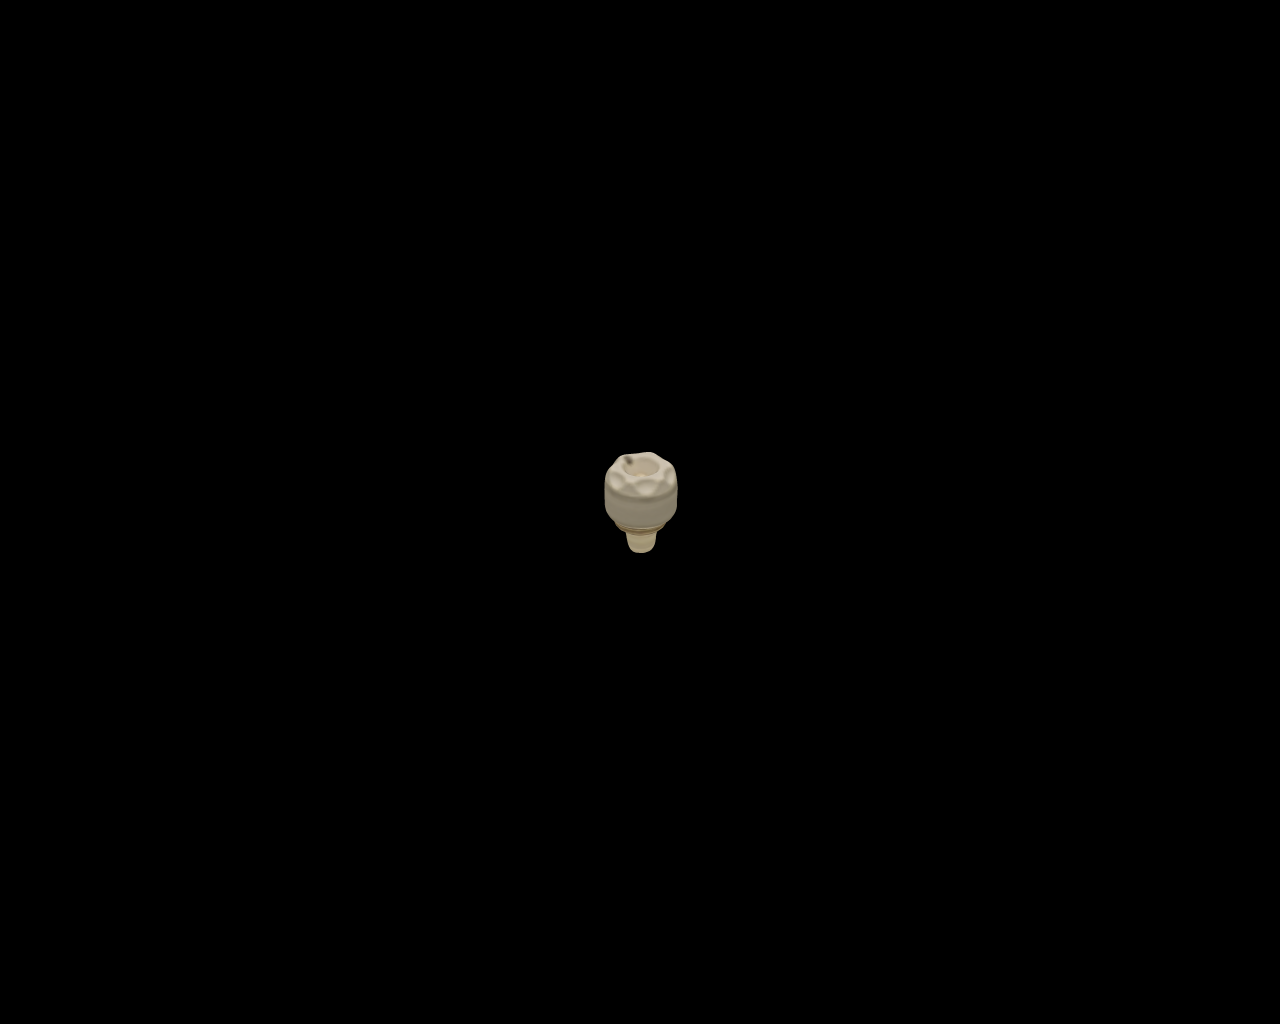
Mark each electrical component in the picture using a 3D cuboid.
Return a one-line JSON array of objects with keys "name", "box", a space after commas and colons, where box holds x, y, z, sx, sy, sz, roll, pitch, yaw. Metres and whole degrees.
[{"name": "electrical component", "box": [0.001, -0.003, 0.650, 0.043, 0.062, 0.043, 0, 33, 0]}]
